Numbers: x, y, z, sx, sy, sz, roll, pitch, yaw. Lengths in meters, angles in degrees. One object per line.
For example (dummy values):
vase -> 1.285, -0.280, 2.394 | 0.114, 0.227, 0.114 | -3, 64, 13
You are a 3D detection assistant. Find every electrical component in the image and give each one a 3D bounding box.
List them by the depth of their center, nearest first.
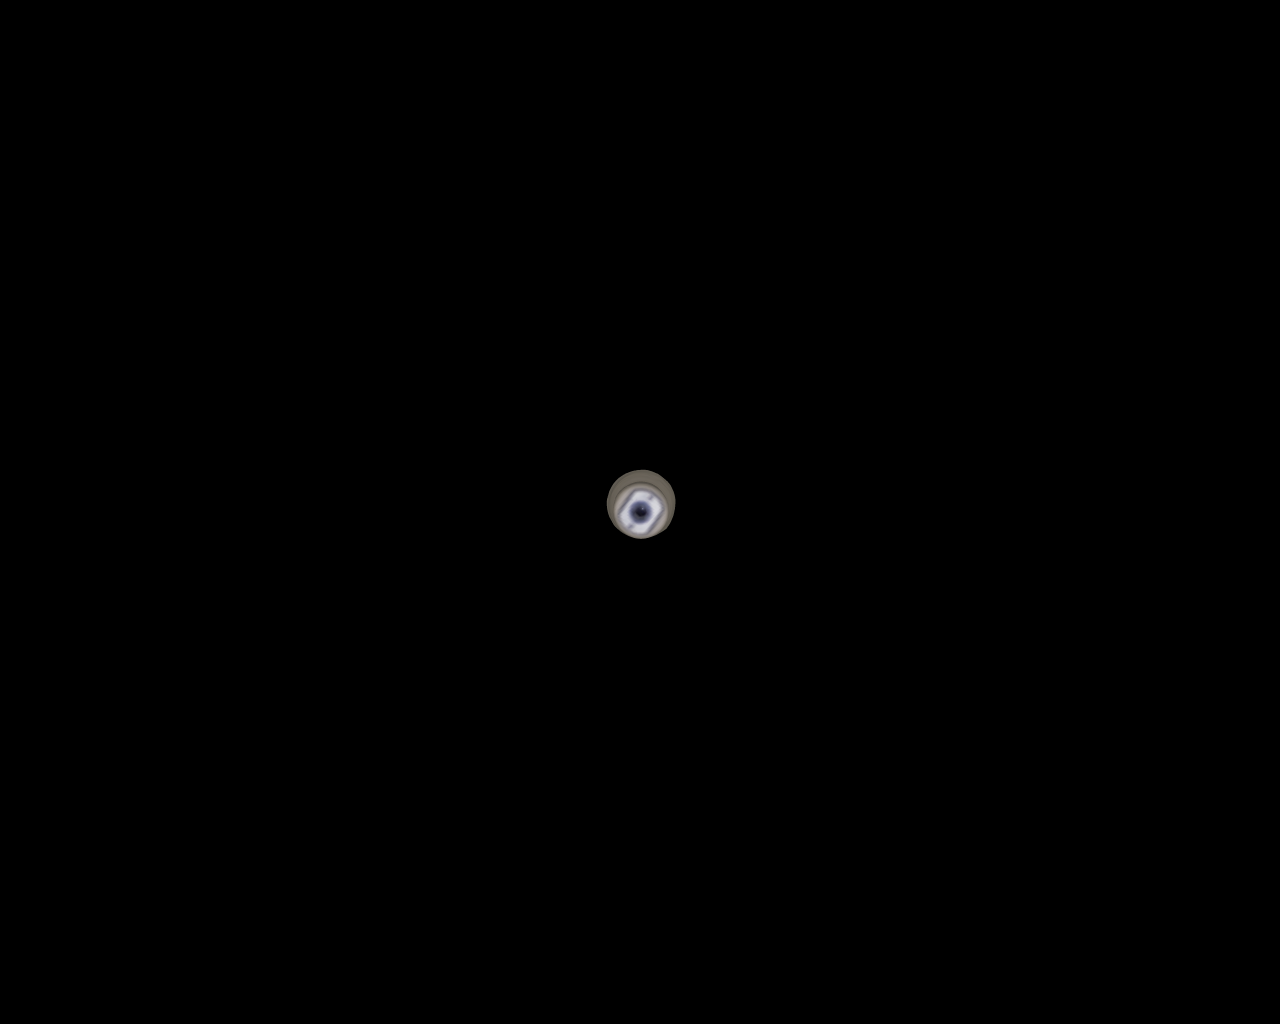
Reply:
electrical component -> 0.001, -0.003, 0.650 | 0.044, 0.044, 0.065 | 0, 4, 0
